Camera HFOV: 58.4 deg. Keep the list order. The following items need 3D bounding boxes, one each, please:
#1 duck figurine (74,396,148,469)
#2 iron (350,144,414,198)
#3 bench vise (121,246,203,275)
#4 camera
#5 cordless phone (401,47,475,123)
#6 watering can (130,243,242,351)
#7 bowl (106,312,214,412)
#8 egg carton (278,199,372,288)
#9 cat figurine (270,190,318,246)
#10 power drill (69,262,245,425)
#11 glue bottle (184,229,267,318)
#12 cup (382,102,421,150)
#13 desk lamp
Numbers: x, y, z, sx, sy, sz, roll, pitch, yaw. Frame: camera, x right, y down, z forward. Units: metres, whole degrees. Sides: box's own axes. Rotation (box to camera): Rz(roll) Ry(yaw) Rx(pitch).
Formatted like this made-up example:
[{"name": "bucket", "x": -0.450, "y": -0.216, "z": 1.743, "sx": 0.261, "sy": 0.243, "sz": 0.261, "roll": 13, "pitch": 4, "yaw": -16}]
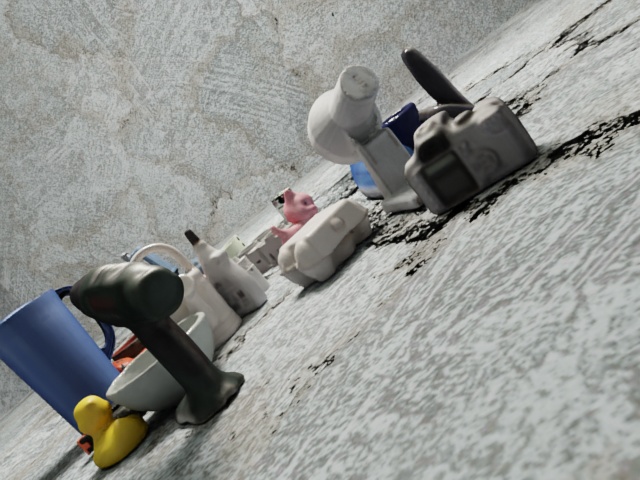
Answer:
[{"name": "duck figurine", "x": -0.280, "y": 0.241, "z": 0.746, "sx": 0.104, "sy": 0.086, "sz": 0.078, "roll": -28, "pitch": 14, "yaw": 46}, {"name": "iron", "x": 0.106, "y": -0.164, "z": 1.051, "sx": 0.118, "sy": 0.141, "sz": 0.258, "roll": -39, "pitch": 10, "yaw": -3}, {"name": "bench vise", "x": -0.371, "y": 0.082, "z": 1.422, "sx": 0.208, "sy": 0.220, "sz": 0.121, "roll": -41, "pitch": 10, "yaw": -14}, {"name": "camera", "x": 0.178, "y": -0.122, "z": 0.707, "sx": 0.143, "sy": 0.101, "sz": 0.137, "roll": -32, "pitch": 11, "yaw": 31}, {"name": "cordless phone", "x": 0.198, "y": -0.247, "z": 0.966, "sx": 0.094, "sy": 0.185, "sz": 0.147, "roll": -38, "pitch": 10, "yaw": 1}, {"name": "watering can", "x": -0.219, "y": 0.087, "z": 0.912, "sx": 0.172, "sy": 0.194, "sz": 0.101, "roll": -28, "pitch": 14, "yaw": 46}, {"name": "bowl", "x": -0.203, "y": 0.179, "z": 0.785, "sx": 0.167, "sy": 0.075, "sz": 0.167, "roll": -37, "pitch": 10, "yaw": 8}, {"name": "egg carton", "x": 0.008, "y": 0.003, "z": 0.847, "sx": 0.150, "sy": 0.069, "sz": 0.107, "roll": -45, "pitch": 12, "yaw": -35}, {"name": "cat figurine", "x": -0.043, "y": -0.036, "z": 1.072, "sx": 0.067, "sy": 0.118, "sz": 0.128, "roll": -26, "pitch": 16, "yaw": 51}, {"name": "power drill", "x": -0.193, "y": 0.111, "z": 0.660, "sx": 0.076, "sy": 0.208, "sz": 0.229, "roll": -46, "pitch": 12, "yaw": -37}, {"name": "glue bottle", "x": -0.166, "y": 0.050, "z": 0.952, "sx": 0.078, "sy": 0.173, "sz": 0.037, "roll": -30, "pitch": 13, "yaw": 39}, {"name": "cup", "x": 0.170, "y": -0.213, "z": 1.183, "sx": 0.117, "sy": 0.095, "sz": 0.091, "roll": -37, "pitch": 10, "yaw": 8}, {"name": "desk lamp", "x": 0.084, "y": -0.153, "z": 0.862, "sx": 0.118, "sy": 0.213, "sz": 0.203, "roll": -41, "pitch": 10, "yaw": -14}]
